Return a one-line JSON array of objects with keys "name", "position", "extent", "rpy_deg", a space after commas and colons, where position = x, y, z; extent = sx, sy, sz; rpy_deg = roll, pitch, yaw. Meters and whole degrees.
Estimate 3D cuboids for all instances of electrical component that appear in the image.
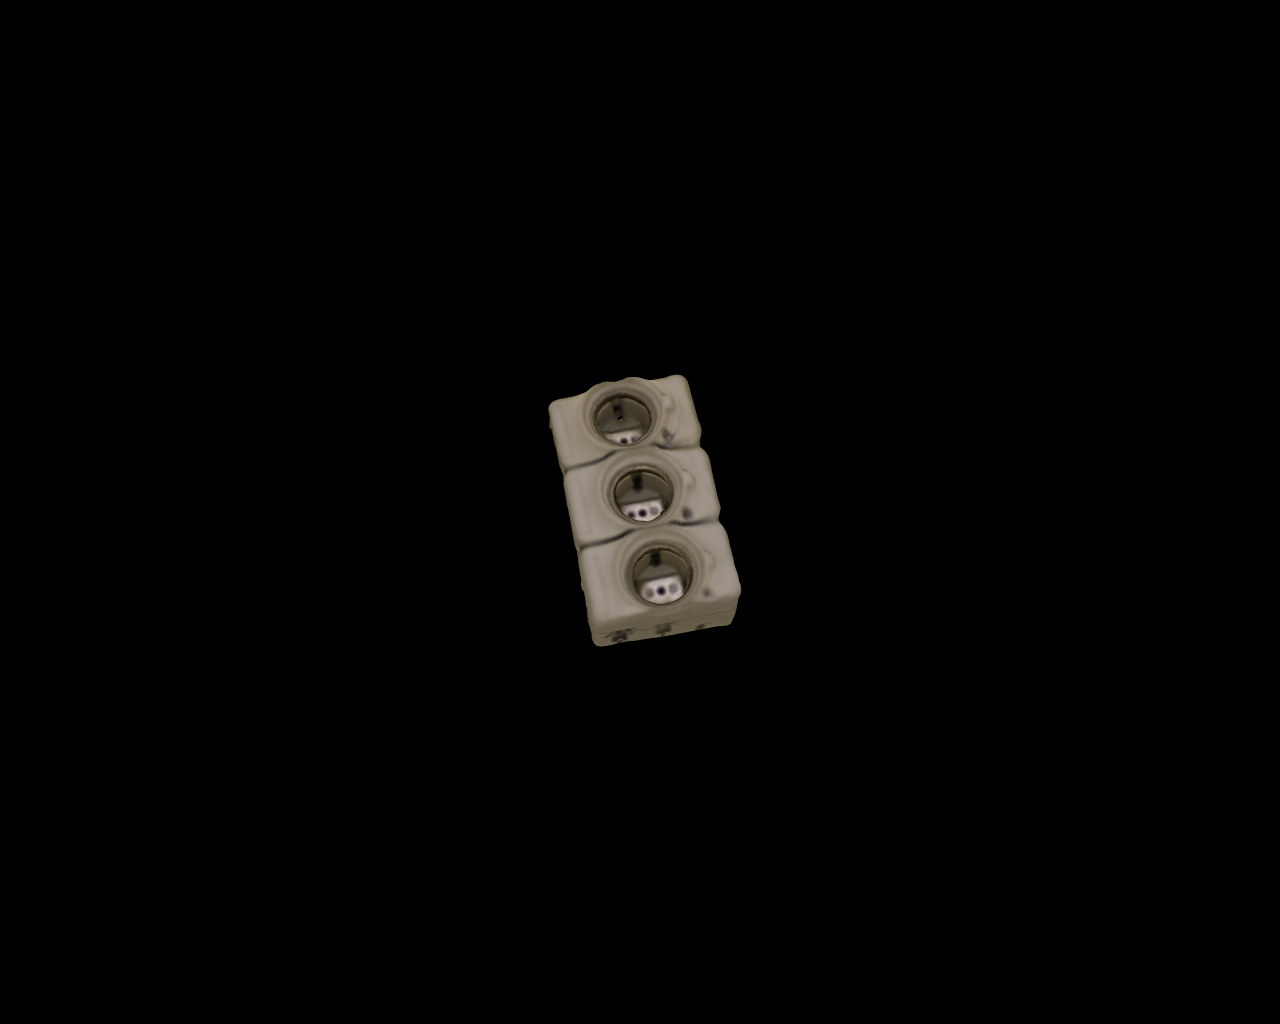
[{"name": "electrical component", "position": [0.001, -0.003, 0.650], "extent": [0.089, 0.150, 0.061], "rpy_deg": [-11, -24, -5]}]
